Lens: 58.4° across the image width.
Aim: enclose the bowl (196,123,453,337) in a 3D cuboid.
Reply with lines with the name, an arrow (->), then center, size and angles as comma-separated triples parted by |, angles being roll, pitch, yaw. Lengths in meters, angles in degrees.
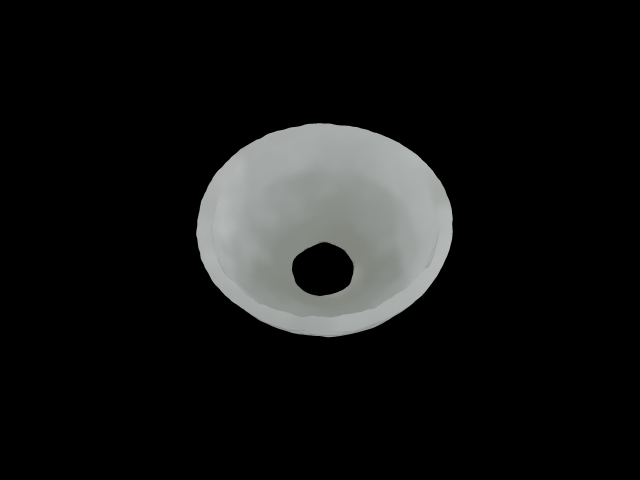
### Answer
bowl -> 0.004, 0.001, 0.400 | 0.167, 0.075, 0.167 | 0, 55, 0
